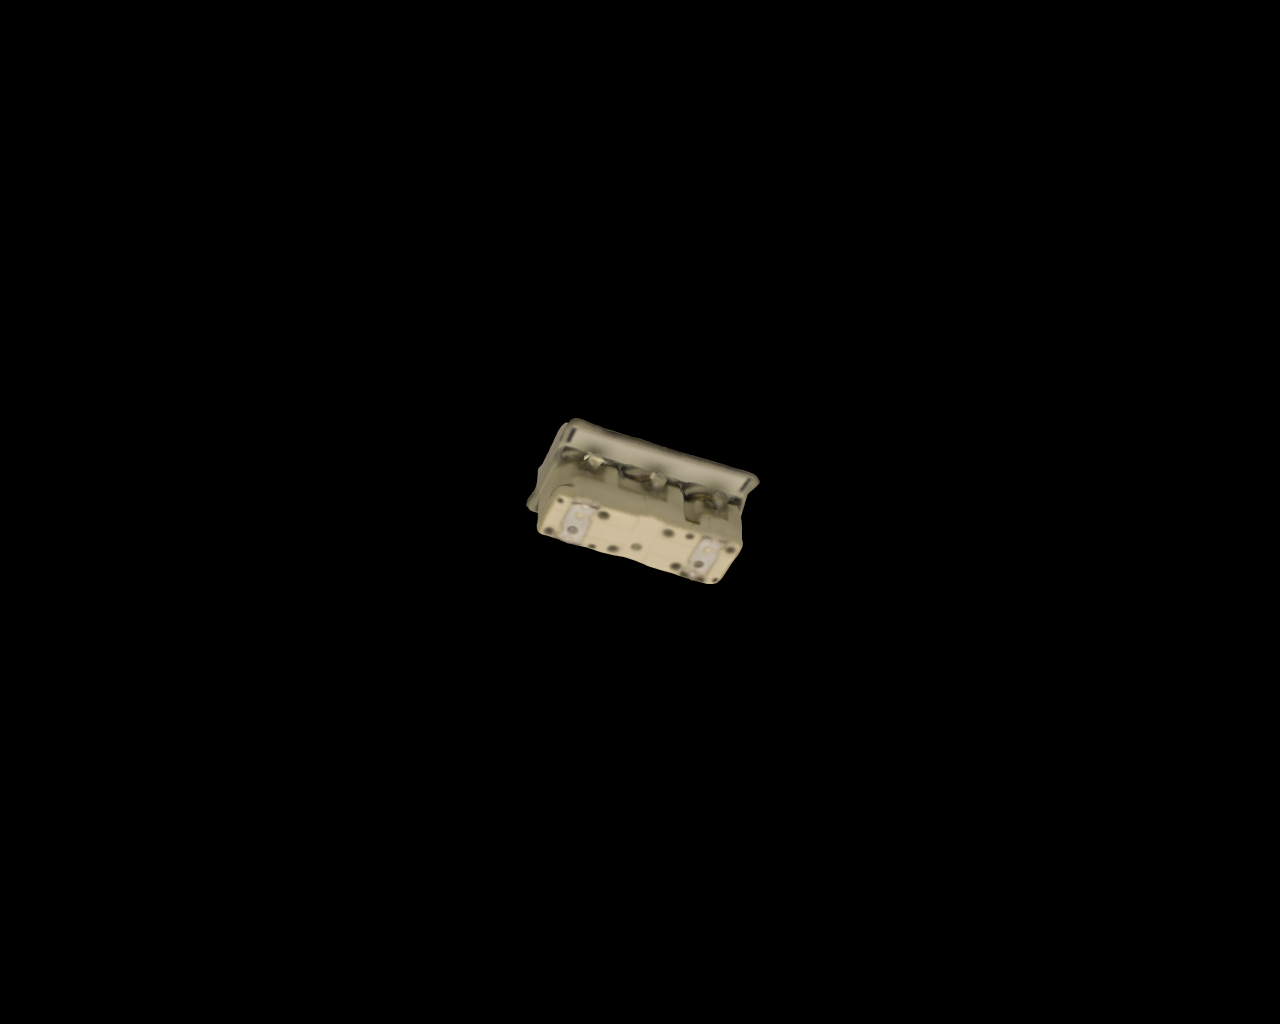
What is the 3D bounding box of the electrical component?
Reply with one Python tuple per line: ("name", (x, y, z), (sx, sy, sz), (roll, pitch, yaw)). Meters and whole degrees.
("electrical component", (0.001, -0.003, 0.650), (0.121, 0.063, 0.078), (17, -48, -16))
